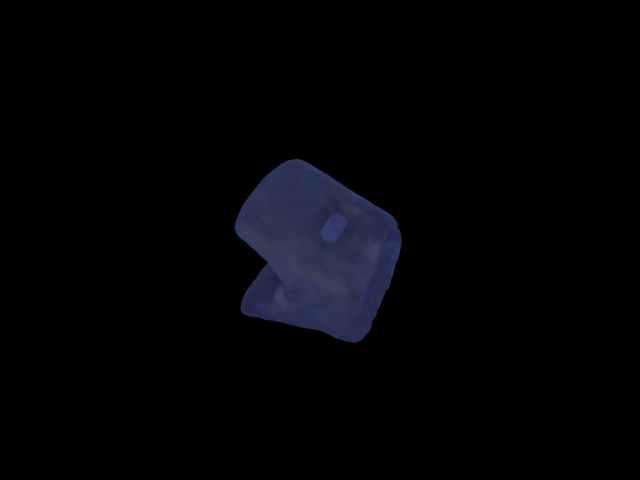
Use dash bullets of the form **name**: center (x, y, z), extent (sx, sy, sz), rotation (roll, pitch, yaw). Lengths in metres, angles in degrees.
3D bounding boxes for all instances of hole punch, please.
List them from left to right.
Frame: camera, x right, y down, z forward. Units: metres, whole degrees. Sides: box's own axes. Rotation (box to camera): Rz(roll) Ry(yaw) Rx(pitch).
- **hole punch**: center (0.004, 0.001, 0.400), extent (0.101, 0.091, 0.109), rotation (11, 36, 16)
